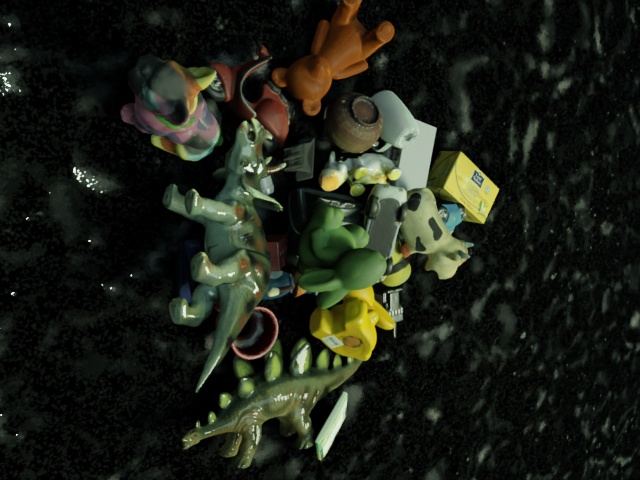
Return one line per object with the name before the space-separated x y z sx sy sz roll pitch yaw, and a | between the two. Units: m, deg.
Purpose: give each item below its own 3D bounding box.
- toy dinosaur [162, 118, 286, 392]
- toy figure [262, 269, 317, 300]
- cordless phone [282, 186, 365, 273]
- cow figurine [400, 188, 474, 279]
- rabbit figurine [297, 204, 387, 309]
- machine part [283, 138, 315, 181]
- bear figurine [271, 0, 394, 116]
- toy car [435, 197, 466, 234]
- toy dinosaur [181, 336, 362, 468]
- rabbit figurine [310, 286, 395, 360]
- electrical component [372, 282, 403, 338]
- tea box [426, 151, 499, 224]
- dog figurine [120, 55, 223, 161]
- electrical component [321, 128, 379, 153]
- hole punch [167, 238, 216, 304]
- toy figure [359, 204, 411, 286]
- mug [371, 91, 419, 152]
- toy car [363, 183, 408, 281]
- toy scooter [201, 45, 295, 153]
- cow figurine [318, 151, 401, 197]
toy dinosaur | -0.133 0.020 0.835 0.192 0.131 0.404 6 73 -39
toy figure | -0.060 0.080 0.981 0.154 0.064 0.057 -3 143 -15
cordless phone | -0.002 -0.003 1.029 0.146 0.089 0.184 6 105 -34
cow figurine | 0.220 -0.012 1.063 0.194 0.127 0.085 65 31 -12
rabbit figurine | 0.030 0.033 0.903 0.159 0.170 0.121 -47 127 -9
machine part | -0.032 -0.145 0.956 0.139 0.039 0.084 -28 130 -78
bear figurine | 0.017 -0.326 0.950 0.120 0.132 0.196 46 65 -6
toy car | 0.242 -0.039 1.175 0.161 0.109 0.102 -4 109 -45
toy dinosaur | -0.057 0.287 1.018 0.471 0.105 0.198 -5 97 -46
rabbit figurine | 0.077 0.139 1.063 0.162 0.122 0.173 38 37 -28
electrical component | 0.137 0.152 1.148 0.048 0.075 0.119 -7 105 -35
tea box | 0.327 -0.120 1.237 0.169 0.068 0.098 31 81 -34
dog figurine | -0.193 -0.185 0.766 0.191 0.219 0.108 36 80 -33
electrical component | 0.055 -0.203 1.031 0.102 0.045 0.078 -16 84 -31
hole punch | -0.177 0.053 0.901 0.142 0.092 0.115 -2 96 -31
toy figure | 0.130 0.011 1.106 0.082 0.089 0.180 -24 111 -26
mug | 0.135 -0.219 1.050 0.080 0.107 0.109 9 126 -47
toy car | 0.113 -0.010 1.022 0.073 0.056 0.201 8 114 -8
toy scooter | -0.106 -0.246 0.907 0.183 0.075 0.135 44 72 -27
cow figurine | 0.064 -0.137 1.040 0.167 0.098 0.068 -2 133 -28
